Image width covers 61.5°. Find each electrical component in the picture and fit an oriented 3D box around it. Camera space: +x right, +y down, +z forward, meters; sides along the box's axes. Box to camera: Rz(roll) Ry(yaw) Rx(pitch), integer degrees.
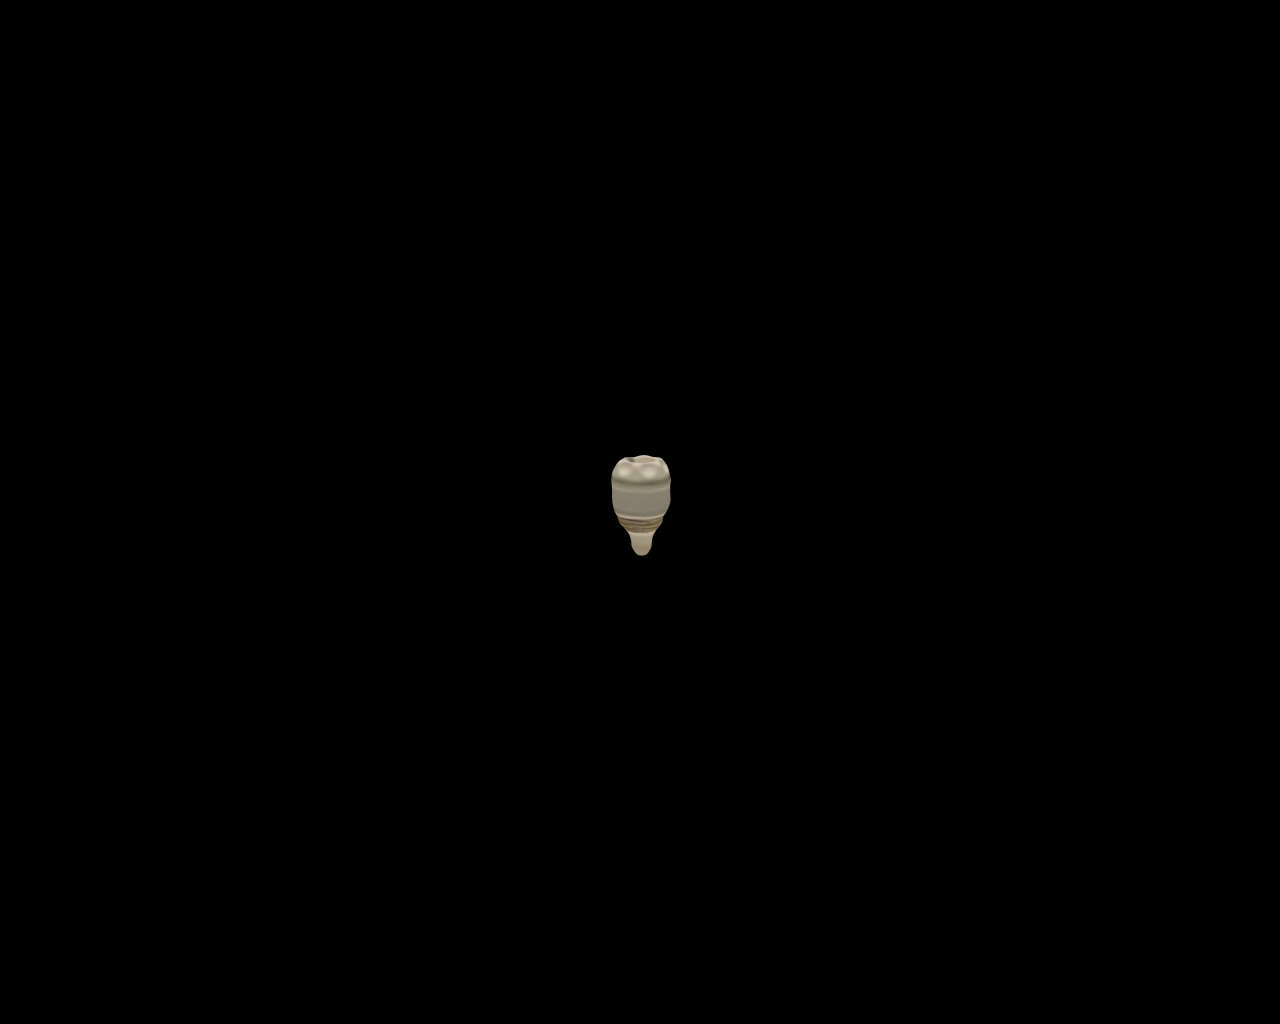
[{"bbox_3d":[0.001,-0.003,0.650,0.035,0.061,0.035,0,16,0],"label":"electrical component"}]
